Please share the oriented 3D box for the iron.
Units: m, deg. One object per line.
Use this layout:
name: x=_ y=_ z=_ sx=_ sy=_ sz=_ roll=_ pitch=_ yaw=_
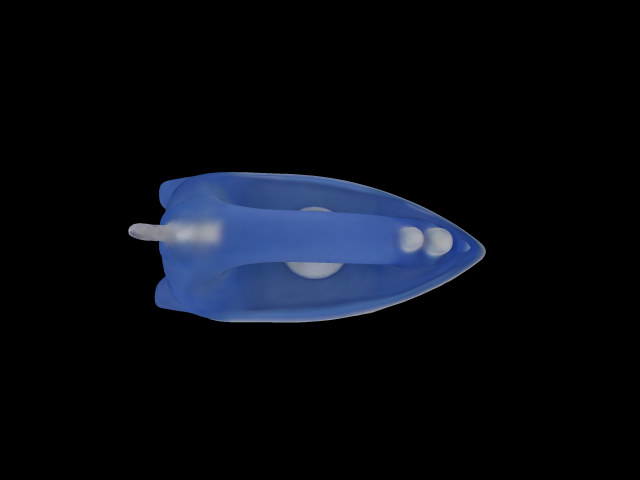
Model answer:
iron: x=0.004 y=0.001 z=0.400 sx=0.258 sy=0.141 sz=0.119 roll=0 pitch=85 yaw=0
